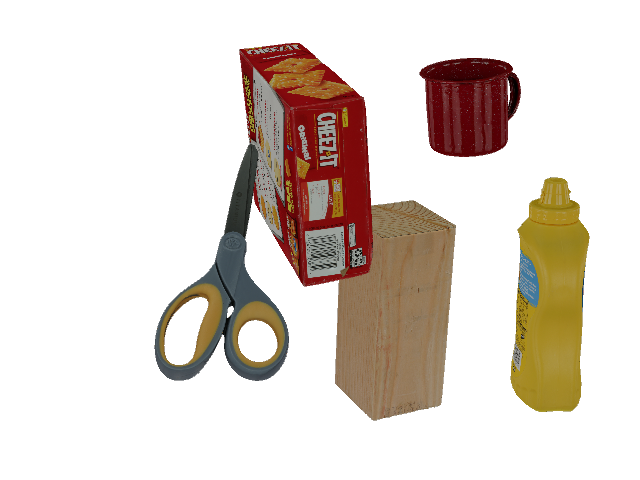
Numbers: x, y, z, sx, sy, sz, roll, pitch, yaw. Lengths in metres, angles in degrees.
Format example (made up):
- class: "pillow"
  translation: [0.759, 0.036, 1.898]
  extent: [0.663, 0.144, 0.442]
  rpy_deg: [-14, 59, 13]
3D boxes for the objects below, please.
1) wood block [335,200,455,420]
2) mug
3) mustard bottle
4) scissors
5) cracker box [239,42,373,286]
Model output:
- class: "wood block"
  translation: [0.077, 0.072, 1.129]
  extent: [0.090, 0.206, 0.091]
  rpy_deg: [-8, 23, -25]
- class: "mug"
  translation: [0.160, -0.139, 1.096]
  extent: [0.117, 0.081, 0.093]
  rpy_deg: [-21, 27, -31]
- class: "mustard bottle"
  translation: [0.195, 0.041, 0.905]
  extent: [0.058, 0.192, 0.096]
  rpy_deg: [-1, 18, 2]
- class: "scissors"
  translation: [-0.046, 0.017, 0.739]
  extent: [0.096, 0.201, 0.016]
  rpy_deg: [21, -35, 9]
- class: "cracker box"
  translation: [-0.015, -0.078, 0.981]
  extent: [0.072, 0.164, 0.214]
  rpy_deg: [-9, 25, -12]
